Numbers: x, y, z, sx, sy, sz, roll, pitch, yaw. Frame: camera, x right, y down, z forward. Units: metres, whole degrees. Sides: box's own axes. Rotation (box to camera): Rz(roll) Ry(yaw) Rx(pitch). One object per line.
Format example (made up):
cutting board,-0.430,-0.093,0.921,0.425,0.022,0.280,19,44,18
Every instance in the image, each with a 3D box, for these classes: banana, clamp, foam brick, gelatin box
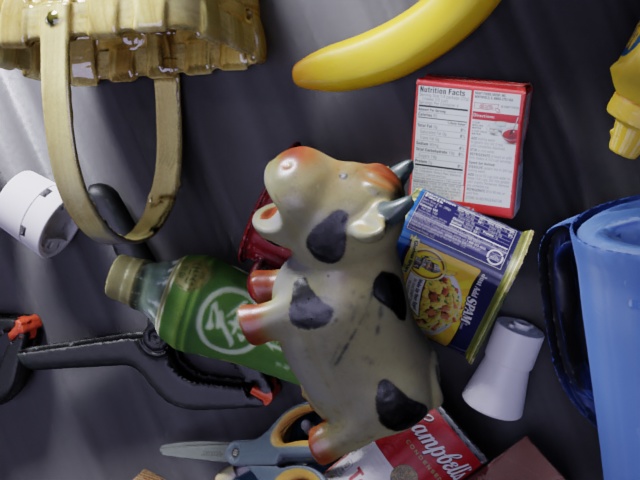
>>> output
banana,0.066,-0.151,0.694,0.069,0.037,0.198,44,119,-5
clamp,-0.122,0.061,0.824,0.210,0.036,0.165,22,105,9
foam brick,0.132,0.184,0.736,0.078,0.053,0.051,-36,55,-6
gelatin box,0.100,-0.064,0.714,0.073,0.030,0.089,9,108,18
clamp,-0.295,0.124,0.902,0.172,0.039,0.120,-28,95,24

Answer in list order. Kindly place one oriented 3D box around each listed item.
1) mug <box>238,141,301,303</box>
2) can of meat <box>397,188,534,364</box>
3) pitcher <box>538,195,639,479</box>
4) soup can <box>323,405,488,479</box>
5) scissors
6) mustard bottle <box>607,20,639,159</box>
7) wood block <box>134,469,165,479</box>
mug,-0.005,0.001,0.729,0.081,0.117,0.093,26,157,5
can of meat,0.084,0.023,0.715,0.084,0.057,0.102,24,134,8
pitcher,0.224,0.094,0.672,0.145,0.149,0.243,-6,107,5
soup can,0.058,0.162,0.754,0.102,0.068,0.068,-40,90,1
scissors,-0.052,0.174,0.779,0.202,0.016,0.096,-26,58,37
mustard bottle,0.217,-0.135,0.616,0.058,0.096,0.192,25,112,10
wood block,-0.159,0.308,0.879,0.090,0.090,0.206,27,112,10
